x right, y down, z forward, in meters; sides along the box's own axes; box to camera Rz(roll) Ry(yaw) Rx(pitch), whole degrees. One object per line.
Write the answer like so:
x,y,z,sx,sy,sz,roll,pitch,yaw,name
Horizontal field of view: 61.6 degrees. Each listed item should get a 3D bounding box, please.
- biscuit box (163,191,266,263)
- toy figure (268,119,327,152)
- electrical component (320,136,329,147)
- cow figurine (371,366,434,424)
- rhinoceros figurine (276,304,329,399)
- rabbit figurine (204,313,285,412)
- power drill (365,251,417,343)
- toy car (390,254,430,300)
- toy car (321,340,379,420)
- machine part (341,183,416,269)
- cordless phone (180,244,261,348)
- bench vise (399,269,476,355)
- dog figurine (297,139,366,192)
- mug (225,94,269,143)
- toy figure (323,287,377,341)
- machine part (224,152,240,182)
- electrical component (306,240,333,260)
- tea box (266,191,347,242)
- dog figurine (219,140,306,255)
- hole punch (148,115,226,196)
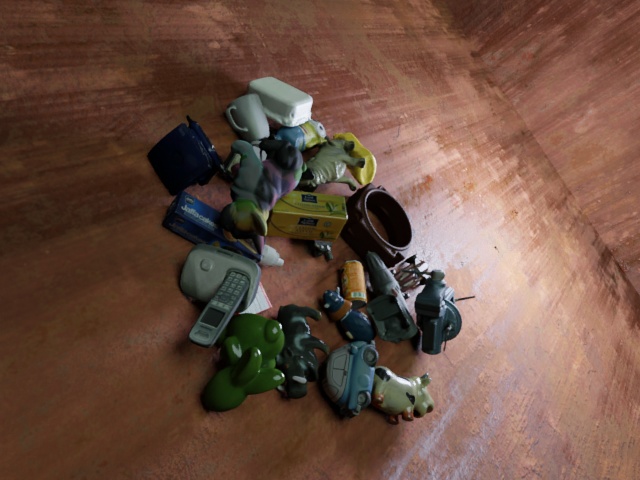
-0.208,-0.015,1.070,0.202,0.059,0.063,31,45,-26,biscuit box
-0.062,-0.258,1.372,0.180,0.089,0.082,-32,101,-42,toy figure
-0.015,-0.291,1.484,0.094,0.021,0.063,33,44,-23,electrical component
0.176,0.338,1.195,0.195,0.085,0.127,32,51,-24,cow figurine
-0.044,0.216,1.063,0.112,0.073,0.190,19,51,-37,rhinoceros figurine
-0.128,0.224,0.935,0.121,0.159,0.170,46,55,-26,rabbit figurine
0.155,0.144,1.268,0.232,0.086,0.207,64,6,-3,power drill
0.238,0.100,1.443,0.202,0.053,0.089,-23,84,-51,toy car
0.053,0.278,1.107,0.103,0.109,0.161,19,60,-7,toy car
0.155,-0.038,1.429,0.201,0.087,0.201,45,41,-10,machine part
-0.200,0.103,0.950,0.147,0.088,0.184,17,48,15,cordless phone
0.306,0.167,1.380,0.240,0.129,0.223,-22,105,-58,bench vise
-0.004,-0.199,1.386,0.190,0.121,0.173,-4,32,-28,dog figurine
-0.171,-0.282,1.279,0.109,0.081,0.107,-29,95,-57,mug
0.060,0.173,1.210,0.154,0.058,0.064,45,34,-5,toy figure
-0.158,-0.149,1.217,0.138,0.039,0.084,32,69,-32,machine part
-0.002,-0.005,1.280,0.078,0.045,0.102,8,58,-40,electrical component
-0.035,-0.053,1.199,0.170,0.098,0.068,5,56,-14,tea box
-0.109,-0.085,1.075,0.191,0.108,0.219,-3,62,-17,dog figurine
-0.270,-0.162,1.075,0.092,0.116,0.142,-27,83,-42,hole punch
